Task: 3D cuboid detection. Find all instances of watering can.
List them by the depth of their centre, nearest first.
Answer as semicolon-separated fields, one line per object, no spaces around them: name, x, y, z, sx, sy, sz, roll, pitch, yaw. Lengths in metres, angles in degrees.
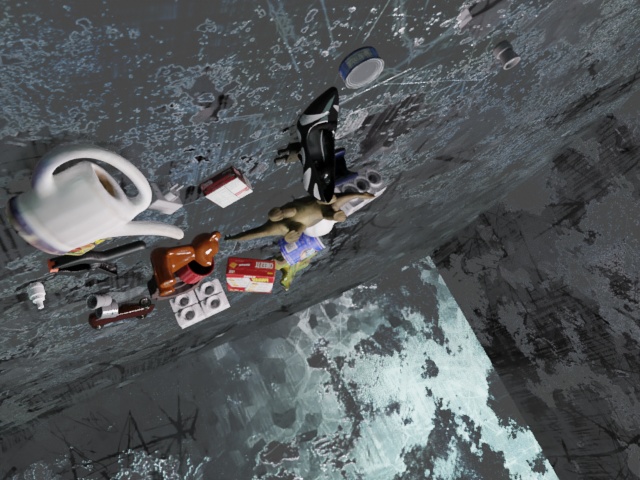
watering can;-0.406;-0.043;0.945;0.224;0.106;0.341;-28;149;-2

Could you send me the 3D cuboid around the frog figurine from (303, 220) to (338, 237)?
frog figurine;0.005;-0.080;1.594;0.137;0.124;0.157;6;160;-31

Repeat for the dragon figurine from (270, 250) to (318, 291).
dragon figurine;-0.095;0.070;2.026;0.245;0.123;0.404;-42;170;-14
